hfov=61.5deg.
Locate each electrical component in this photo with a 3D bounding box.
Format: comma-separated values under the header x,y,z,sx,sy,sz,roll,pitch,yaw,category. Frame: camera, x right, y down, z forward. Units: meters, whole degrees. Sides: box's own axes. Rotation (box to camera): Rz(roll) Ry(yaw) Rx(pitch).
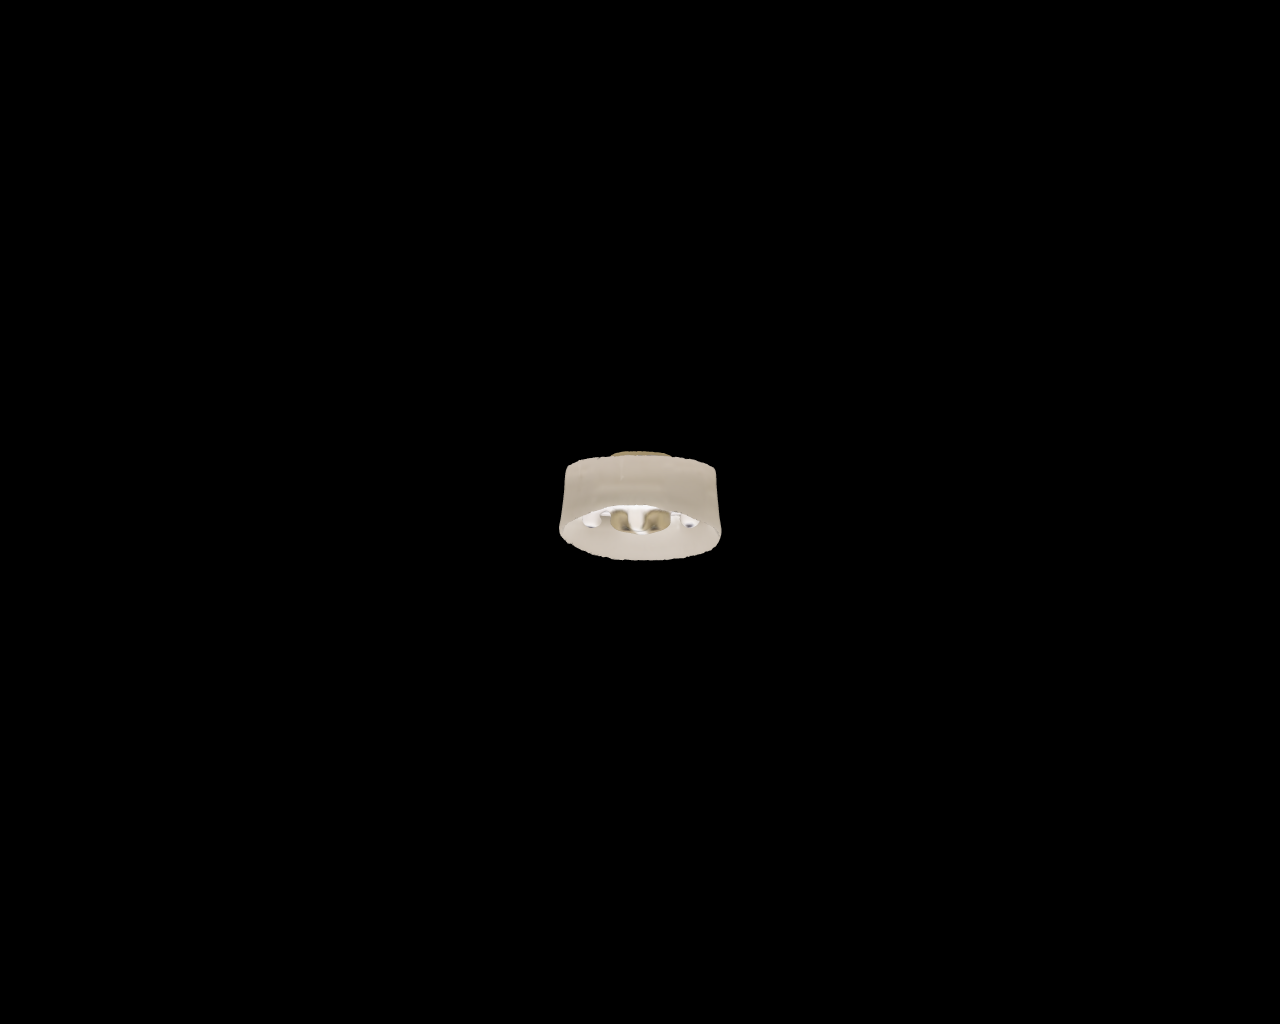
x,y,z,sx,sy,sz,roll,pitch,yaw,category
0.001,-0.003,0.650,0.099,0.064,0.099,0,-7,0,electrical component
